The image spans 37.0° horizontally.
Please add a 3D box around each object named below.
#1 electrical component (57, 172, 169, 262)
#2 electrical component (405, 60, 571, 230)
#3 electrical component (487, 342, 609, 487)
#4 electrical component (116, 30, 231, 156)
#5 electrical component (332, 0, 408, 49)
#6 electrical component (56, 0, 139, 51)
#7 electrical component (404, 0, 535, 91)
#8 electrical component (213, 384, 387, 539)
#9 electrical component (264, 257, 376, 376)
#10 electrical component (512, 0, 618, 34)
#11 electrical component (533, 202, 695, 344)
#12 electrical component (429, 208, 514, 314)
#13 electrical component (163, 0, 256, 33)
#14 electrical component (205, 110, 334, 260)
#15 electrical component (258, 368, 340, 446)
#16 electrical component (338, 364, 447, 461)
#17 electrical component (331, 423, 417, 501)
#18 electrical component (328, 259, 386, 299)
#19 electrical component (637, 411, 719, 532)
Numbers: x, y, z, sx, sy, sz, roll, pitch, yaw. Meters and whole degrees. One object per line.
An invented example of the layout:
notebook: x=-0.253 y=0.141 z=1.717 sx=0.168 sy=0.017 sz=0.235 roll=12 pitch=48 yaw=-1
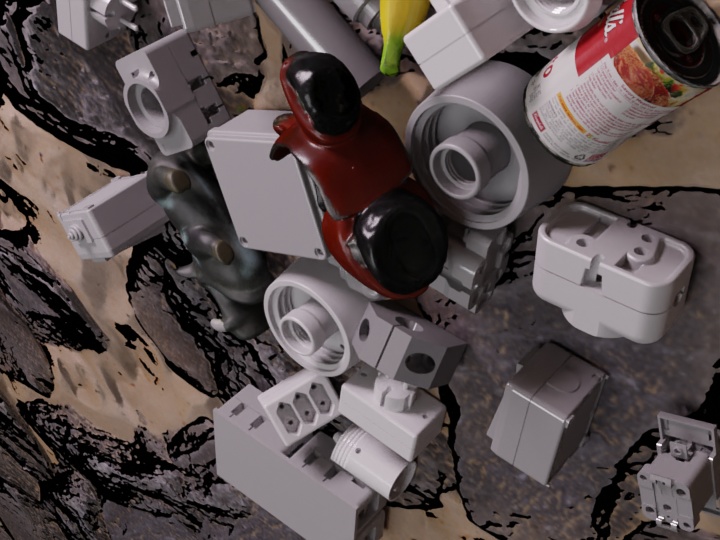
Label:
electrical component: x=-0.242 y=-0.046 z=1.048 sx=0.062 sy=0.096 sz=0.061 roll=-3 pitch=118 yaw=46
electrical component: x=0.080 y=-0.078 z=0.719 sx=0.108 sy=0.060 sz=0.108 roll=27 pitch=137 yaw=29
electrical component: x=0.138 y=0.111 z=0.814 sx=0.061 sy=0.062 sz=0.096 roll=31 pitch=138 yaw=25
electrical component: x=-0.161 y=-0.148 z=0.914 sx=0.050 sy=0.056 sz=0.089 roll=-7 pitch=114 yaw=49
electrical component: x=0.010 y=-0.181 z=0.723 sx=0.078 sy=0.040 sz=0.040 roll=47 pitch=143 yaw=5
electrical component: x=-0.215 y=-0.228 z=0.910 sx=0.076 sy=0.047 sz=0.083 roll=33 pitch=139 yaw=21
electrical component: x=0.063 y=-0.164 z=0.646 sx=0.047 sy=0.083 sz=0.075 roll=-24 pitch=101 yaw=52
electrical component: x=-0.060 y=0.207 z=1.099 sx=0.186 sy=0.060 sz=0.105 roll=30 pitch=138 yaw=26
electrical component: x=-0.036 y=0.042 z=0.938 sx=0.108 sy=0.060 sz=0.108 roll=27 pitch=137 yaw=29
electrical component: x=0.120 y=-0.168 z=0.605 sx=0.058 sy=0.057 sz=0.078 roll=49 pitch=143 yaw=3
electrical component: x=0.164 y=0.004 z=0.705 sx=0.095 sy=0.054 sz=0.059 roll=26 pitch=136 yaw=29
electrical component: x=0.072 y=-0.012 z=0.784 sx=0.057 sy=0.058 sz=0.078 roll=31 pitch=143 yaw=22
electrical component: x=-0.123 y=-0.219 z=0.790 sx=0.096 sy=0.061 sz=0.061 roll=-127 pitch=20 yaw=-58
electrical component: x=-0.059 y=-0.070 z=0.872 sx=0.109 sy=0.056 sz=0.108 roll=9 pitch=126 yaw=42
electrical component: x=-0.060 y=0.124 z=1.034 sx=0.047 sy=0.066 sz=0.077 roll=62 pitch=170 yaw=-14
electrical component: x=0.030 y=0.109 z=0.936 sx=0.083 sy=0.047 sz=0.075 roll=32 pitch=139 yaw=23
electrical component: x=0.008 y=0.178 z=1.018 sx=0.081 sy=0.043 sz=0.043 roll=31 pitch=138 yaw=25
electrical component: x=0.000 y=0.000 z=0.887 sx=0.061 sy=0.035 sz=0.035 roll=26 pitch=136 yaw=33
electrical component: x=0.226 y=0.144 z=0.749 sx=0.042 sy=0.064 sz=0.081 roll=10 pitch=126 yaw=40
